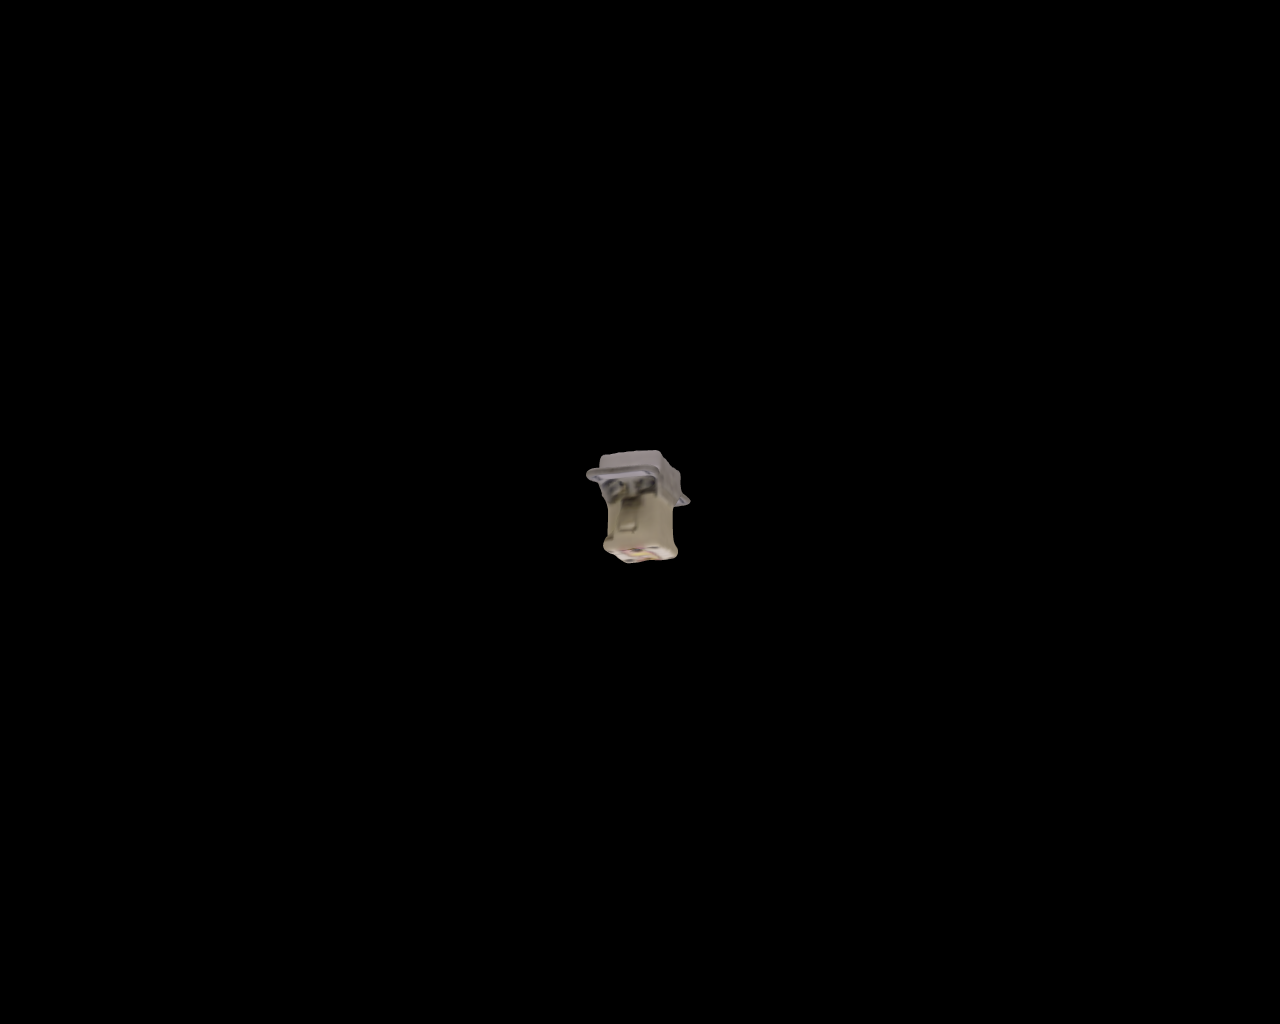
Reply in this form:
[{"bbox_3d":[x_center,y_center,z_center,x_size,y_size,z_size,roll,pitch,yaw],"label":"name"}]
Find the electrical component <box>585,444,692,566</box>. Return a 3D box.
[{"bbox_3d":[0.001,-0.003,0.650,0.042,0.064,0.081,-6,-17,19],"label":"electrical component"}]
